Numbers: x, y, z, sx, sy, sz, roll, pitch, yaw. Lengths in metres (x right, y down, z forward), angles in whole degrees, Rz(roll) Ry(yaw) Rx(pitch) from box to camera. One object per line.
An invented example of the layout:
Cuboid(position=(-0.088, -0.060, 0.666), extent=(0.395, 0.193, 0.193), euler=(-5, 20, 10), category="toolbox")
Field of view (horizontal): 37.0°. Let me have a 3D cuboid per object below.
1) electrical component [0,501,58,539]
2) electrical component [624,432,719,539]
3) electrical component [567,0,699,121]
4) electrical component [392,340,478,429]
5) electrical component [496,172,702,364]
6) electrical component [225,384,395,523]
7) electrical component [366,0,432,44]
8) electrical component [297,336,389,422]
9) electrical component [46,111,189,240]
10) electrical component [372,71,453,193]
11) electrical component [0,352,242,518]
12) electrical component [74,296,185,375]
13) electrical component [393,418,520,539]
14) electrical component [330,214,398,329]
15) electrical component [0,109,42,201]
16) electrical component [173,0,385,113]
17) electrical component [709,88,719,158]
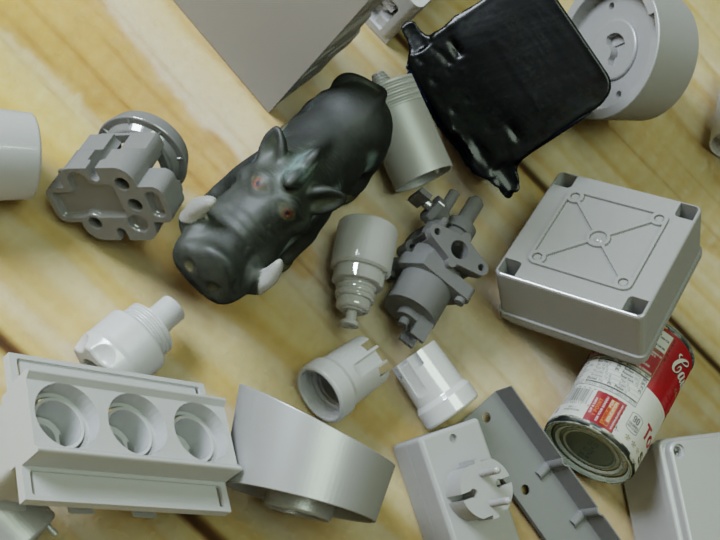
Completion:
Cuboid(position=(-0.195, 0.119, 0.559), extent=(0.078, 0.040, 0.040), euler=(49, 59, -5), category="electrical component")
Cuboid(position=(0.248, 0.171, 0.756), extent=(0.109, 0.056, 0.108), euler=(-1, 74, -27), category="electrical component")
Cuboid(position=(0.207, -0.165, 0.819), extent=(0.060, 0.108, 0.108), euler=(3, 72, -32), category="electrical component")
Cuboid(position=(0.047, 0.074, 0.697), extent=(0.040, 0.040, 0.046), euler=(-31, 84, -31), category="electrical component")
Cuboid(position=(0.165, -0.004, 0.740), extent=(0.109, 0.056, 0.108), euler=(19, 56, 29), category="electrical component")
Cuboid(position=(-0.030, 0.107, 0.615), extent=(0.099, 0.099, 0.064), euler=(21, 72, -20), category="electrical component")
Cuboid(position=(0.006, -0.254, 0.770), extent=(0.150, 0.062, 0.089), euler=(46, 60, -7), category="electrical component")
Cuboid(position=(-0.010, 0.067, 0.671), extent=(0.046, 0.040, 0.040), euler=(-32, 89, -37), category="electrical component")
Cuboid(position=(-0.136, -0.056, 0.631), extent=(0.057, 0.078, 0.058), euler=(-68, 150, -43), category="electrical component")
Cuboid(position=(0.028, -0.099, 0.741), extent=(0.043, 0.043, 0.081), euler=(-20, 83, -30), category="electrical component")
Cuboid(position=(-0.132, 0.094, 0.562), extent=(0.121, 0.063, 0.078), euler=(16, 46, -44), category="electrical component")
Cuboid(position=(-0.128, 0.040, 0.617), extent=(0.043, 0.043, 0.062), euler=(49, 58, -5), category="electrical component")
Cuboid(position=(0.069, 0.137, 0.666), extent=(0.047, 0.076, 0.083), euler=(-14, 81, -29), category="electrical component")
Cuboid(position=(0.000, 0.000, 0.696), extent=(0.040, 0.040, 0.078), euler=(20, 66, -20), category="electrical component")
Cuboid(position=(-0.209, -0.065, 0.605), extent=(0.047, 0.055, 0.055), euler=(-1, 74, -31), category="electrical component")
Cuboid(position=(-0.036, -0.189, 0.655), extent=(0.105, 0.186, 0.060), euler=(50, 59, -5), category="electrical component")
Cuboid(position=(0.336, -0.126, 0.905), extent=(0.079, 0.043, 0.077), euler=(27, 64, -16), category="electrical component")
